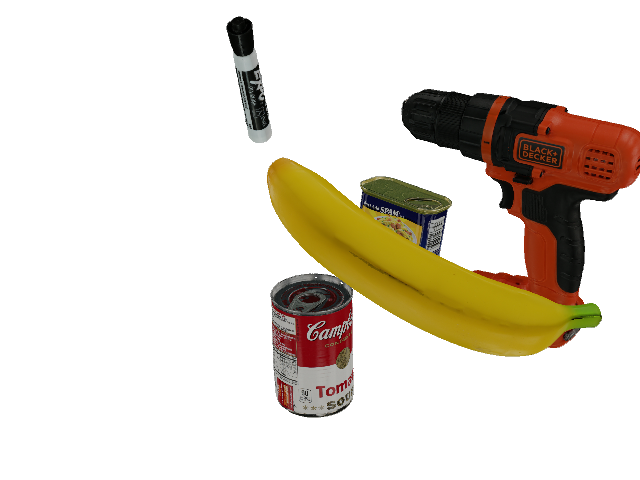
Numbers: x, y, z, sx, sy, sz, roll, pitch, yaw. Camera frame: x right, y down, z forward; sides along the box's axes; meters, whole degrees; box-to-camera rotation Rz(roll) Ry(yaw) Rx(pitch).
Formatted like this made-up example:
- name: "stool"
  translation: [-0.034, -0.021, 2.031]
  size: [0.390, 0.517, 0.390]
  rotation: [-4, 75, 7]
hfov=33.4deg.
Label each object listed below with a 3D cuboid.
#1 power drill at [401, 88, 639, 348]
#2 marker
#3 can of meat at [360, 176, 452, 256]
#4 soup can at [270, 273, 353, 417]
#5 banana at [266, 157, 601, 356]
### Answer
- name: "power drill"
  translation: [0.144, -0.019, 0.821]
  size: [0.185, 0.188, 0.057]
  rotation: [17, 34, 26]
- name: "marker"
  translation: [-0.053, -0.120, 0.805]
  size: [0.020, 0.020, 0.121]
  rotation: [0, -37, 7]
- name: "can of meat"
  translation: [0.089, -0.015, 1.185]
  size: [0.102, 0.084, 0.057]
  rotation: [22, 26, 31]
- name: "soup can"
  translation: [-0.006, 0.088, 0.894]
  size: [0.068, 0.102, 0.068]
  rotation: [-1, 25, 0]
- name: "banana"
  translation: [0.041, 0.012, 0.545]
  size: [0.198, 0.037, 0.069]
  rotation: [28, 21, 19]
